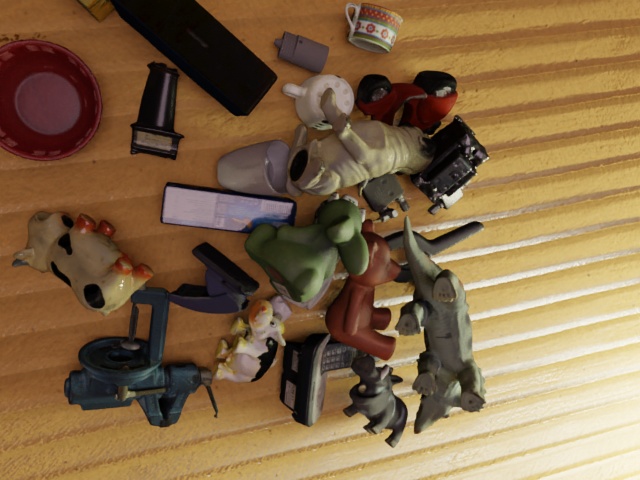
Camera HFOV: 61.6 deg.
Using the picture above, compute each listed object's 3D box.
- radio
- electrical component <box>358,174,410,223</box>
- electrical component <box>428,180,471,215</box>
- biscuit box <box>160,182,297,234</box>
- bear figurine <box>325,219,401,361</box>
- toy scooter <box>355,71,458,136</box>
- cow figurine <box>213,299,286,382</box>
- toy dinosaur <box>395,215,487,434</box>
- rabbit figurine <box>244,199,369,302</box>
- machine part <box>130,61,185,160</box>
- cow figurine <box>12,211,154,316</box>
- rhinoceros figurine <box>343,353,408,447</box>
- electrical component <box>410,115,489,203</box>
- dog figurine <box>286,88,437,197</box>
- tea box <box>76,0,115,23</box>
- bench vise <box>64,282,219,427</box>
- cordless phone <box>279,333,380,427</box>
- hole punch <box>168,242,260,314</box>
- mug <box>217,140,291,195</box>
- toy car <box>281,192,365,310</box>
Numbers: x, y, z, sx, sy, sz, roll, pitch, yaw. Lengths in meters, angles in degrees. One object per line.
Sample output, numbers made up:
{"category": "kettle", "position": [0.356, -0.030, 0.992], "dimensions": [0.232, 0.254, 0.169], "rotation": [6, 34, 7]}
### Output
{"category": "radio", "position": [-0.174, -0.272, 0.749], "dimensions": [0.229, 0.131, 0.073], "rotation": [41, 89, -17]}
{"category": "electrical component", "position": [0.102, -0.077, 0.896], "dimensions": [0.078, 0.045, 0.102], "rotation": [-29, 105, -5]}
{"category": "electrical component", "position": [0.218, -0.085, 0.920], "dimensions": [0.094, 0.021, 0.063], "rotation": [-42, 140, -2]}
{"category": "biscuit box", "position": [-0.140, -0.047, 0.835], "dimensions": [0.203, 0.063, 0.059], "rotation": [7, 98, -15]}
{"category": "bear figurine", "position": [0.085, 0.077, 0.866], "dimensions": [0.132, 0.120, 0.195], "rotation": [18, 114, -9]}
{"category": "toy scooter", "position": [0.136, -0.199, 0.866], "dimensions": [0.184, 0.075, 0.135], "rotation": [-11, 124, -23]}
{"category": "cow figurine", "position": [-0.097, 0.165, 0.853], "dimensions": [0.098, 0.068, 0.167], "rotation": [22, 127, -22]}
{"category": "toy dinosaur", "position": [0.202, 0.141, 0.895], "dimensions": [0.131, 0.192, 0.404], "rotation": [-5, 100, 15]}
{"category": "rabbit figurine", "position": [-0.002, -0.002, 0.782], "dimensions": [0.170, 0.159, 0.121], "rotation": [-45, 115, -19]}
{"category": "machine part", "position": [-0.240, -0.191, 0.799], "dimensions": [0.084, 0.039, 0.138], "rotation": [7, 101, -6]}
{"category": "cow figurine", "position": [-0.346, 0.028, 0.762], "dimensions": [0.195, 0.085, 0.127], "rotation": [41, 90, 18]}
{"category": "rhinoceros figurine", "position": [0.102, 0.270, 0.916], "dimensions": [0.112, 0.073, 0.190], "rotation": [-48, 131, -20]}
{"category": "electrical component", "position": [0.200, -0.125, 0.849], "dimensions": [0.058, 0.134, 0.115], "rotation": [38, 114, -16]}
{"category": "dog figurine", "position": [0.062, -0.111, 0.797], "dimensions": [0.190, 0.121, 0.172], "rotation": [19, 133, -32]}
{"category": "tea box", "position": [-0.271, -0.385, 0.723], "dimensions": [0.068, 0.098, 0.169], "rotation": [43, 90, -15]}
{"category": "bench vise", "position": [-0.263, 0.169, 0.819], "dimensions": [0.224, 0.129, 0.240], "rotation": [6, 103, -17]}
{"category": "cordless phone", "position": [0.030, 0.230, 0.927], "dimensions": [0.184, 0.089, 0.146], "rotation": [0, 101, -33]}
{"category": "hole punch", "position": [-0.161, 0.073, 0.821], "dimensions": [0.116, 0.142, 0.092], "rotation": [35, 89, -3]}
{"category": "mug", "position": [-0.096, -0.108, 0.821], "dimensions": [0.107, 0.109, 0.080], "rotation": [1, 99, 29]}
{"category": "toy car", "position": [0.004, 0.017, 0.884], "dimensions": [0.073, 0.056, 0.201], "rotation": [29, 93, -17]}
